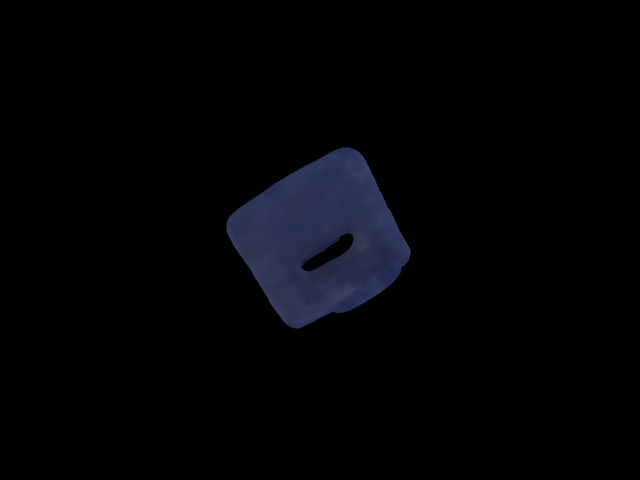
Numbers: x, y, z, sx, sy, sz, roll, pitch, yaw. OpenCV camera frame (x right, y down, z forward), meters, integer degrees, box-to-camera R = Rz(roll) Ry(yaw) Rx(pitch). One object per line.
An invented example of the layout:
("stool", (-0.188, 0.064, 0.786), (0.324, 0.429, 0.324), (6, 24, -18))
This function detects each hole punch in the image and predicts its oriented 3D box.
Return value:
("hole punch", (0.004, 0.001, 0.400), (0.108, 0.091, 0.101), (-32, 86, -2))
